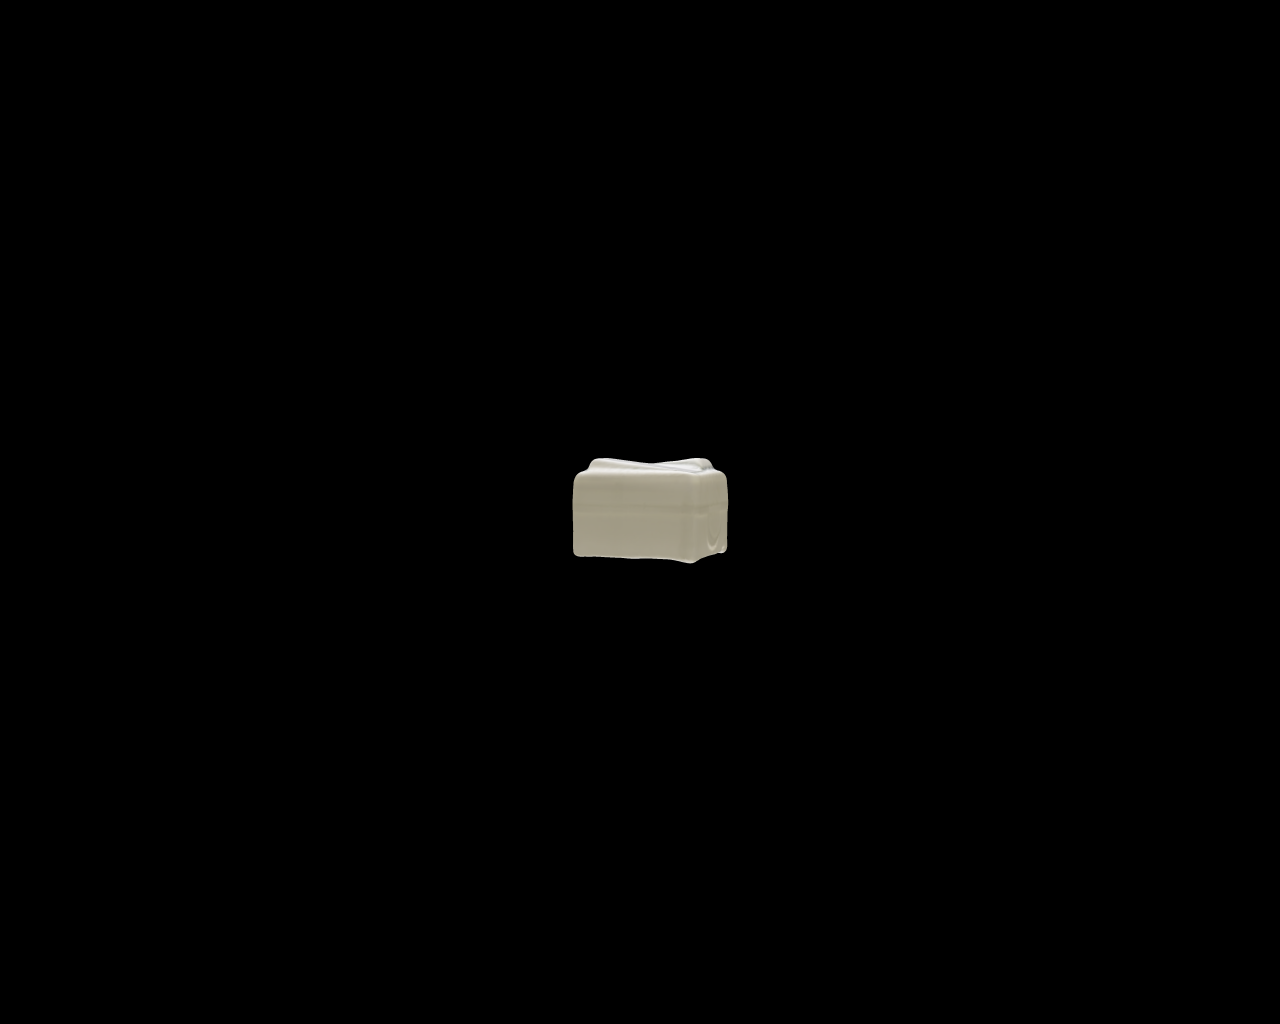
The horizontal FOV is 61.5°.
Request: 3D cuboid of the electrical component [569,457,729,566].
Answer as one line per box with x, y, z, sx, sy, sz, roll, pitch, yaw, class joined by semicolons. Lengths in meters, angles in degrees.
0.001;-0.003;0.650;0.096;0.061;0.062;2;4;23;electrical component
